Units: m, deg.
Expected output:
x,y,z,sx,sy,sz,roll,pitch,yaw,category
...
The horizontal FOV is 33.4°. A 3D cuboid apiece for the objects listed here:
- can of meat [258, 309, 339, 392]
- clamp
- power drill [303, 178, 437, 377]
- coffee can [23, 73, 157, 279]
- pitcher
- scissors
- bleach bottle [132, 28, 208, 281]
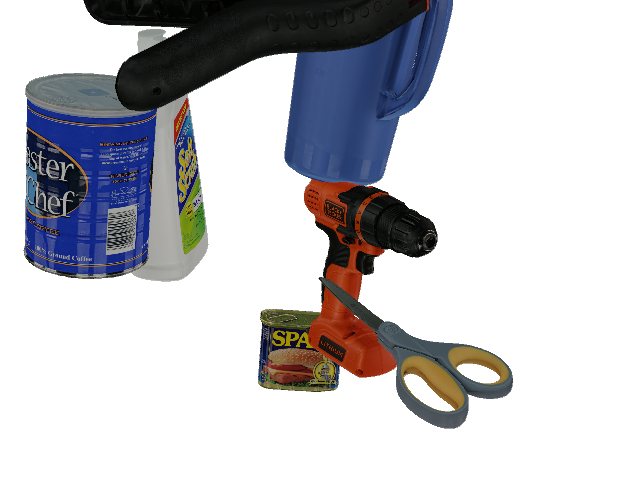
x,y,z,sx,sy,sz,roll,pitch,yaw,category
-0.024,0.132,1.272,0.102,0.084,0.057,4,13,-2,can of meat
-0.027,-0.104,0.503,0.171,0.039,0.120,-10,42,-4,clamp
0.046,0.038,1.075,0.057,0.188,0.185,-8,22,-33,power drill
-0.185,-0.054,0.859,0.103,0.140,0.103,6,22,-3,coffee can
0.042,-0.180,1.084,0.145,0.243,0.149,11,18,-1,pitcher
0.075,0.075,0.826,0.096,0.016,0.202,-8,32,-17,scissors
-0.166,-0.090,1.108,0.068,0.251,0.102,5,27,15,bleach bottle
